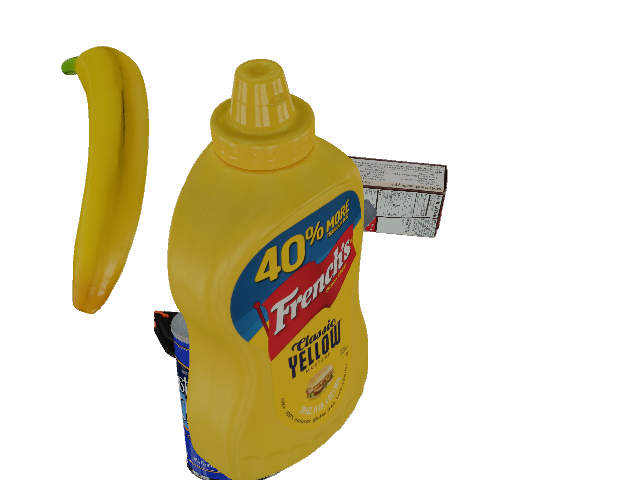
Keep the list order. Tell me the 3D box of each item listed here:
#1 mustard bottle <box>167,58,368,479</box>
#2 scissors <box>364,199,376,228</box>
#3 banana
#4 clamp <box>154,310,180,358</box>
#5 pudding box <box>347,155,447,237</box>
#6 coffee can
[{"bbox_3d":[-0.020,0.011,0.458,0.058,0.192,0.096,30,48,34],"label":"mustard bottle"},{"bbox_3d":[-0.037,0.036,0.806,0.202,0.016,0.096,-38,7,28],"label":"scissors"},{"bbox_3d":[-0.130,-0.053,0.655,0.037,0.198,0.070,12,-39,-30],"label":"banana"},{"bbox_3d":[-0.123,0.129,1.262,0.210,0.036,0.164,14,23,25],"label":"clamp"},{"bbox_3d":[0.067,-0.044,1.074,0.113,0.039,0.090,4,-30,1],"label":"pudding box"},{"bbox_3d":[-0.078,0.135,0.974,0.103,0.140,0.103,-4,17,1],"label":"coffee can"}]
